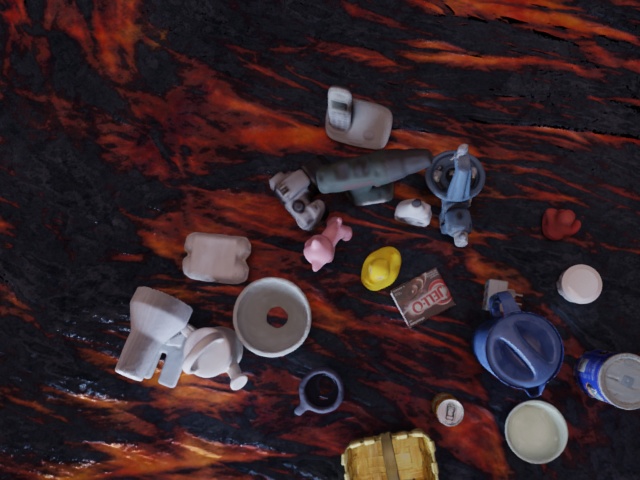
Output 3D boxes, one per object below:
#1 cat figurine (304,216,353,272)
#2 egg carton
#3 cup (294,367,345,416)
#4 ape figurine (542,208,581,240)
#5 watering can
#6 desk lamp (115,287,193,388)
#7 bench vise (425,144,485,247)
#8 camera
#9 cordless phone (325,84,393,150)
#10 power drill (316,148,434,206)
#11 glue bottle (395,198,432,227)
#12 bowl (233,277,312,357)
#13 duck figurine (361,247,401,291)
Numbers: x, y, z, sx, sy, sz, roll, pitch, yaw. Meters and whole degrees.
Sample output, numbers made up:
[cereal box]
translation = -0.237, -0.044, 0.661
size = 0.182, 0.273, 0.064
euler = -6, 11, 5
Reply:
[cat figurine]
translation = 0.011, 0.004, 1.213
size = 0.067, 0.118, 0.128
euler = 36, 87, 8
[egg carton]
translation = -0.225, 0.040, 1.251
size = 0.150, 0.069, 0.107
euler = 5, 83, 5
[cup]
translation = -0.002, 0.315, 1.184
size = 0.118, 0.095, 0.091
euler = -43, 81, -2
[ape figurine]
translation = 0.504, -0.039, 1.192
size = 0.076, 0.092, 0.078
euler = -42, 81, -2
[watering can]
translation = -0.218, 0.231, 1.163
size = 0.172, 0.194, 0.101
euler = 18, 84, 7
[desk lamp]
translation = -0.331, 0.202, 1.166
size = 0.118, 0.213, 0.203
euler = 18, 84, 7
[bench vise]
translation = 0.289, -0.101, 1.153
size = 0.121, 0.220, 0.207
euler = -22, 81, 2
[camera]
translation = -0.023, -0.112, 1.240
size = 0.137, 0.101, 0.143
euler = -38, 81, -1
[cordless phone]
translation = 0.081, -0.266, 1.209
size = 0.147, 0.185, 0.094
euler = 12, 83, 6
[power drill]
translation = 0.110, -0.131, 1.177
size = 0.229, 0.208, 0.075
euler = -10, 82, 3
[glue bottle]
translation = 0.196, -0.062, 1.179
size = 0.078, 0.173, 0.037
euler = 13, 84, 7
[bowl]
translation = -0.098, 0.164, 1.222
size = 0.167, 0.075, 0.167
euler = -1, 82, 5
[duck figurine]
translation = 0.130, 0.058, 1.212
size = 0.077, 0.086, 0.104
euler = 39, 87, 9
